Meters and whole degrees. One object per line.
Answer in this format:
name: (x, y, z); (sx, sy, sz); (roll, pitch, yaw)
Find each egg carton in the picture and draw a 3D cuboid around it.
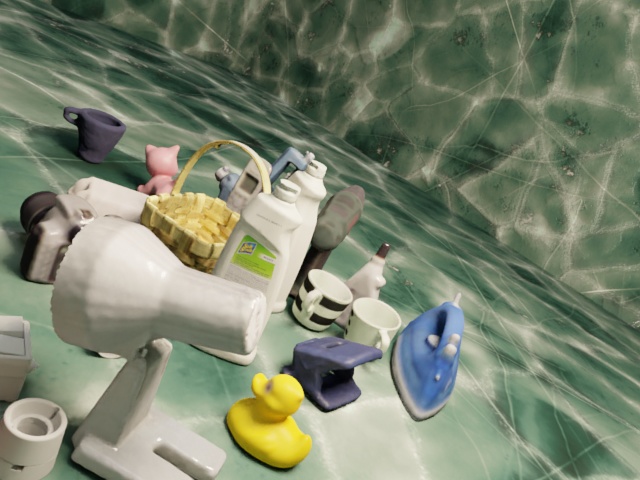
egg carton: (-0.329, -0.042, 0.918); (0.151, 0.069, 0.107); (18, 20, -27)

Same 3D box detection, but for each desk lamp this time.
desk lamp: (-0.151, 0.108, 0.531); (0.203, 0.213, 0.118); (29, 18, 4)

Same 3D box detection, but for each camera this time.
camera: (-0.337, -0.016, 0.784); (0.136, 0.101, 0.144); (40, 22, 34)

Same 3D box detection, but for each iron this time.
iron: (0.201, 0.182, 0.957); (0.118, 0.141, 0.258); (29, 18, 3)

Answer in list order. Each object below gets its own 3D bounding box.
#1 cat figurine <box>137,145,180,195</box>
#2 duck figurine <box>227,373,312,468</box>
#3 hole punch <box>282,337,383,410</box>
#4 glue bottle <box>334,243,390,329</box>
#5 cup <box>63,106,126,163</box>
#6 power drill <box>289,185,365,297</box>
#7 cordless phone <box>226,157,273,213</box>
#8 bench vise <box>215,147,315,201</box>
cat figurine: (-0.303, -0.129, 1.117); (0.067, 0.117, 0.127); (9, 26, -45)
duck figurine: (-0.047, 0.196, 0.648); (0.104, 0.086, 0.078); (35, 19, 20)
hole punch: (0.018, 0.170, 0.807); (0.100, 0.091, 0.109); (38, 20, 28)
glue bottle: (0.079, 0.080, 1.010); (0.078, 0.173, 0.037); (33, 19, 16)
cup: (-0.458, -0.207, 1.141); (0.118, 0.095, 0.091); (19, 20, -26)
power drill: (0.010, 0.004, 1.059); (0.075, 0.208, 0.230); (29, 18, 3)
cordless phone: (-0.117, -0.048, 1.056); (0.147, 0.185, 0.094); (33, 18, 15)
bench vise: (-0.115, -0.104, 1.155); (0.207, 0.219, 0.121); (26, 18, -6)
